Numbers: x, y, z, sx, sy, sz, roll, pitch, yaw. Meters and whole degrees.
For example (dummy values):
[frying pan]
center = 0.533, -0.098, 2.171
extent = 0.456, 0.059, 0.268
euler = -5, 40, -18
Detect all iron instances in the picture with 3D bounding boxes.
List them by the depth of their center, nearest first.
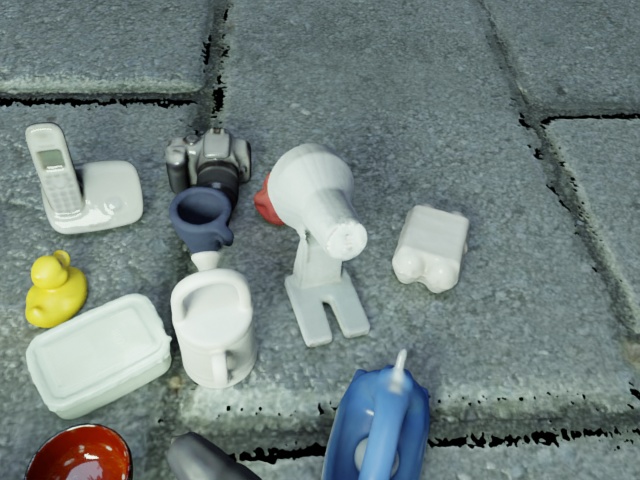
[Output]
[iron]
center = 0.062, 0.251, 0.636
extent = 0.118, 0.141, 0.258
euler = 14, 50, 7

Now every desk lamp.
[desk lamp]
center = 0.007, 0.003, 0.792
extent = 0.118, 0.213, 0.203
euler = -13, 52, -15

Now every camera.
[camera]
center = -0.185, -0.113, 0.946
extent = 0.143, 0.101, 0.136
euler = -1, 50, -6

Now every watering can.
[watering can]
center = -0.136, 0.093, 0.718
extent = 0.101, 0.194, 0.172
euler = -26, 57, -24

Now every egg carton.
[egg carton]
center = 0.175, 0.010, 0.894
extent = 0.107, 0.069, 0.150
euler = 16, 51, 8

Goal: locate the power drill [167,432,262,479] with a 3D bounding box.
[power drill]
center = -0.053, 0.299, 0.543
extent = 0.229, 0.208, 0.076
euler = 34, 56, 22

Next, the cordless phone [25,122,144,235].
[cordless phone]
center = -0.353, -0.100, 0.866
extent = 0.148, 0.185, 0.094
euler = -12, 52, -14

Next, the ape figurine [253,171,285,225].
[ape figurine]
center = -0.070, -0.075, 0.930
extent = 0.078, 0.092, 0.076
euler = -3, 50, -7

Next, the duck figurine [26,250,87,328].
[duck figurine]
center = -0.373, 0.062, 0.794
extent = 0.077, 0.086, 0.104
euler = 12, 50, 5

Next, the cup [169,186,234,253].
[cup]
center = -0.168, -0.012, 0.867
extent = 0.117, 0.095, 0.092
euler = 39, 58, 25
